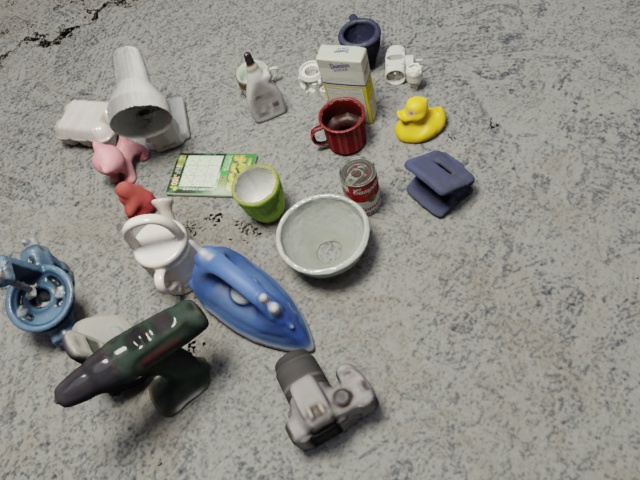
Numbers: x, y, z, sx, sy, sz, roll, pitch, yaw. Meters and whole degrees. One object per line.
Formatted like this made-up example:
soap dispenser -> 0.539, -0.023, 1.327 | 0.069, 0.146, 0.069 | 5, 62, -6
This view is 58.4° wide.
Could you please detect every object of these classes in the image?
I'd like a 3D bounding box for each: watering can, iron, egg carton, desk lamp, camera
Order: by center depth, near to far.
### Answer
camera -> -0.003, 0.226, 0.877 | 0.143, 0.101, 0.136 | -29, 58, -6
iron -> -0.119, 0.089, 0.959 | 0.257, 0.142, 0.119 | 31, 70, 26
watering can -> -0.278, 0.006, 1.011 | 0.101, 0.194, 0.172 | -28, 58, -5
desk lamp -> -0.358, -0.278, 1.185 | 0.118, 0.214, 0.203 | -17, 58, 2
egg carton -> -0.518, -0.261, 1.294 | 0.150, 0.069, 0.107 | 6, 61, 15

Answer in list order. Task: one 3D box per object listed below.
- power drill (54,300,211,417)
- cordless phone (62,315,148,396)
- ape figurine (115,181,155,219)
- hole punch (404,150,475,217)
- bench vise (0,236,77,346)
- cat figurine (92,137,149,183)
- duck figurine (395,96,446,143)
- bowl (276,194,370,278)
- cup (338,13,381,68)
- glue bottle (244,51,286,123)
power drill -> -0.259, 0.198, 0.883 | 0.230, 0.209, 0.075 | -40, 60, -13
cordless phone -> -0.366, 0.167, 0.938 | 0.094, 0.185, 0.147 | -38, 59, -11
ape figurine -> -0.376, -0.086, 1.146 | 0.076, 0.092, 0.078 | 1, 60, 13
hole punch -> 0.217, -0.117, 1.042 | 0.101, 0.091, 0.108 | -39, 60, -12
bench vise -> -0.519, 0.072, 1.006 | 0.121, 0.220, 0.206 | -42, 60, -14
cat figurine -> -0.427, -0.177, 1.196 | 0.067, 0.118, 0.128 | 7, 61, 16
duck figurine -> 0.196, -0.247, 1.127 | 0.104, 0.086, 0.077 | -18, 58, 1
bowl -> 0.009, 0.004, 1.023 | 0.167, 0.075, 0.167 | -5, 59, 9
cup -> 0.087, -0.428, 1.253 | 0.091, 0.095, 0.117 | -17, 58, 2
glue bottle -> -0.126, -0.321, 1.187 | 0.078, 0.173, 0.037 | -21, 57, -1
